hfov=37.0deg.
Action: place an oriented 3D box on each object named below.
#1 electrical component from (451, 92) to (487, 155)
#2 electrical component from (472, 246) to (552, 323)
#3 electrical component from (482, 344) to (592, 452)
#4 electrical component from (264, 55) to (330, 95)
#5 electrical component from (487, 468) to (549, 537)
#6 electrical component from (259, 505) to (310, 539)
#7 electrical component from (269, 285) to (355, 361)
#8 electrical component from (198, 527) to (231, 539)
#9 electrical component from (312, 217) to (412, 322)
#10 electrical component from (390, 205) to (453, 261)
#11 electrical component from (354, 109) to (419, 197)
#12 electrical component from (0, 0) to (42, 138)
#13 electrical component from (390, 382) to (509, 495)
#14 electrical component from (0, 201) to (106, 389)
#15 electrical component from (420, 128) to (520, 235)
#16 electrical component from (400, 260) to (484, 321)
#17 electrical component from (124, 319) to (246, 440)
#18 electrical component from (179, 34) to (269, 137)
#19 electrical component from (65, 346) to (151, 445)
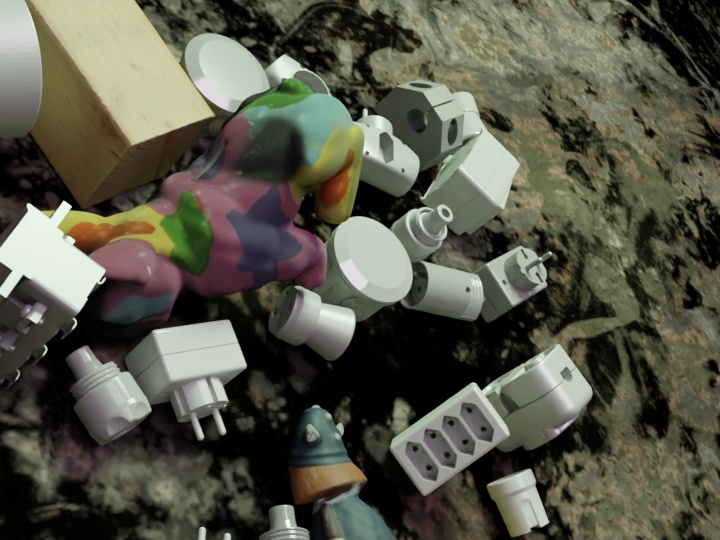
[{"bbox_3d":[0.108,-0.150,1.109,0.044,0.044,0.065,12,50,-35],"label":"electrical component"},{"bbox_3d":[0.149,0.005,1.010,0.066,0.077,0.047,-25,80,-47],"label":"electrical component"},{"bbox_3d":[0.148,0.114,0.921,0.059,0.095,0.054,54,42,3],"label":"electrical component"},{"bbox_3d":[-0.064,-0.140,0.950,0.077,0.044,0.079,47,43,-6],"label":"electrical component"},{"bbox_3d":[0.133,0.194,0.896,0.040,0.040,0.046,-12,76,-45],"label":"electrical component"},{"bbox_3d":[-0.050,0.193,0.735,0.043,0.043,0.062,13,53,-35],"label":"electrical component"},{"bbox_3d":[-0.038,0.041,0.848,0.055,0.045,0.045,26,48,-25],"label":"electrical component"},{"bbox_3d":[-0.096,0.204,0.688,0.077,0.043,0.079,22,50,-29],"label":"electrical component"},{"bbox_3d":[0.000,0.000,0.904,0.080,0.051,0.080,22,50,-29],"label":"electrical component"},{"bbox_3d":[0.058,-0.036,0.970,0.043,0.062,0.043,22,50,-29],"label":"electrical component"},{"bbox_3d":[0.012,-0.116,0.999,0.077,0.043,0.079,23,50,-28],"label":"electrical component"},{"bbox_3d":[-0.268,-0.141,0.731,0.060,0.108,0.108,-13,71,-38],"label":"electrical component"},{"bbox_3d":[0.072,0.132,0.867,0.047,0.083,0.076,54,4,3],"label":"electrical component"},{"bbox_3d":[-0.212,0.021,0.655,0.063,0.121,0.078,39,44,-17],"label":"electrical component"},{"bbox_3d":[0.113,-0.087,1.054,0.061,0.062,0.096,43,43,-10],"label":"electrical component"},{"bbox_3d":[0.079,0.020,0.964,0.081,0.043,0.043,13,55,-34],"label":"electrical component"},{"bbox_3d":[-0.116,0.081,0.751,0.066,0.047,0.076,-7,67,-43],"label":"electrical component"},{"bbox_3d":[-0.121,-0.153,0.905,0.080,0.051,0.080,22,50,-29],"label":"electrical component"},{"bbox_3d":[-0.170,0.080,0.709,0.043,0.043,0.062,-29,82,-47],"label":"electrical component"}]
